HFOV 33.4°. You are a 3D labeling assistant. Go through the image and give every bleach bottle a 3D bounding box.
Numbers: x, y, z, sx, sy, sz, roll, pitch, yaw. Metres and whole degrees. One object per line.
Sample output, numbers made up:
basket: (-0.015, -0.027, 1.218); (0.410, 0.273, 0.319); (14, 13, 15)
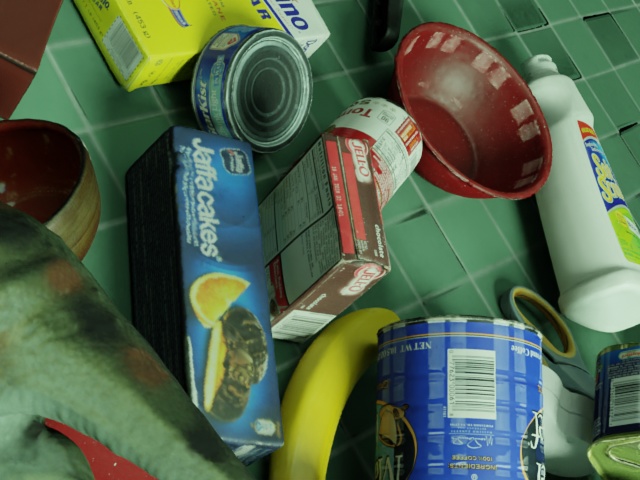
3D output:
bleach bottle: (0.212, -0.052, 0.897); (0.102, 0.068, 0.251); (22, 47, -48)

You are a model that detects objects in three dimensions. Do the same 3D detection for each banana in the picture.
banana: (0.012, 0.098, 0.665); (0.069, 0.037, 0.197); (46, 45, -4)

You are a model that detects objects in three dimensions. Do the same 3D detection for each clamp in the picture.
clamp: (0.047, -0.259, 0.922); (0.164, 0.036, 0.209); (48, 43, -3)

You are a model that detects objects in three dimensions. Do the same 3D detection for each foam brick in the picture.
foam brick: (-0.191, -0.123, 0.636); (0.053, 0.051, 0.078); (25, 50, -21)

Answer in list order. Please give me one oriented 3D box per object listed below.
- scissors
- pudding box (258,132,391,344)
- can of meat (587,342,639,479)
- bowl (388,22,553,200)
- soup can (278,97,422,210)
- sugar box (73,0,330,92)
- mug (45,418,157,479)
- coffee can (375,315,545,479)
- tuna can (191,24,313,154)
scissors: (0.193, 0.122, 0.793); (0.096, 0.016, 0.202); (-24, 71, -39)
pudding box: (-0.004, 0.001, 0.660); (0.039, 0.114, 0.090); (11, 57, -30)
can of meat: (0.227, 0.132, 0.737); (0.102, 0.058, 0.084); (52, 38, -33)
bowl: (0.108, -0.092, 0.850); (0.161, 0.055, 0.162); (20, 52, -28)
soup can: (0.023, -0.049, 0.747); (0.068, 0.069, 0.102); (46, 44, -6)
sugar box: (-0.081, -0.163, 0.753); (0.175, 0.048, 0.093); (-20, 77, -43)
mug: (-0.119, 0.096, 0.530); (0.093, 0.082, 0.117); (-8, 69, -41)
coffee can: (0.083, 0.125, 0.638); (0.102, 0.103, 0.140); (14, 68, -32)
tuna can: (-0.044, -0.101, 0.719); (0.085, 0.034, 0.086); (-16, 112, -46)
